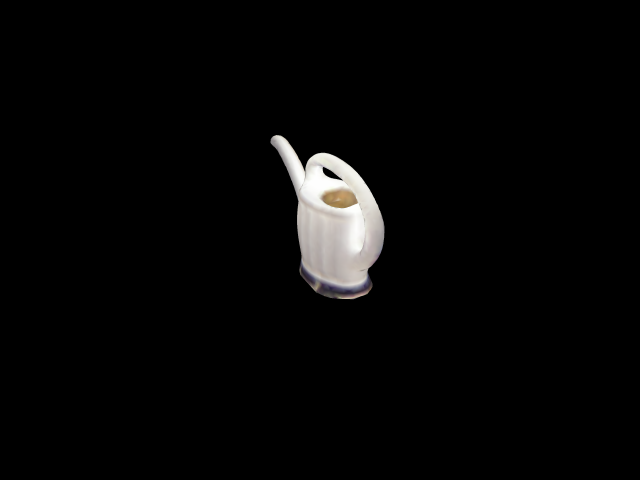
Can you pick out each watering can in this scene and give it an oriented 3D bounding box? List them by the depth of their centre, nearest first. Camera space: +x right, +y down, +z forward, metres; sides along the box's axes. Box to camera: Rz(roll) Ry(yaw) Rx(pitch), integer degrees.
[{"bbox_3d":[0.003,-0.043,0.850,0.104,0.220,0.353,-12,29,-24],"label":"watering can"}]
